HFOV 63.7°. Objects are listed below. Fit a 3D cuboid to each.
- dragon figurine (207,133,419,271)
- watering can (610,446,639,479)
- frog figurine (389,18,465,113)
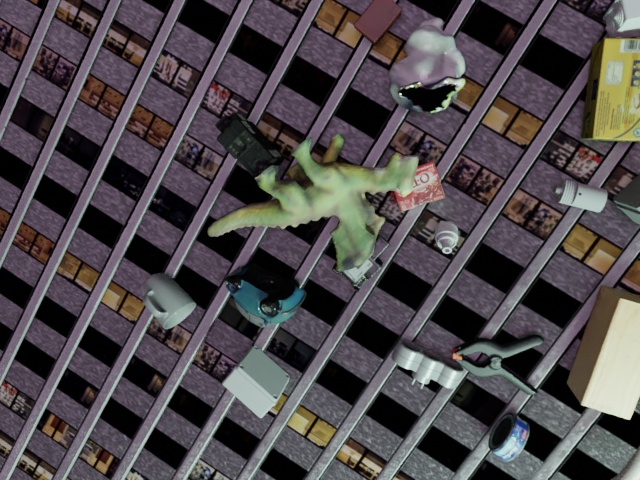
[{"bbox_3d":[0.003,-0.049,0.971,0.407,0.122,0.244,-38,84,13],"label":"dragon figurine"},{"bbox_3d":[0.627,0.289,0.884,0.349,0.105,0.221,-29,115,-8],"label":"watering can"},{"bbox_3d":[0.191,-0.316,0.939,0.137,0.121,0.163,-15,60,20],"label":"frog figurine"}]
